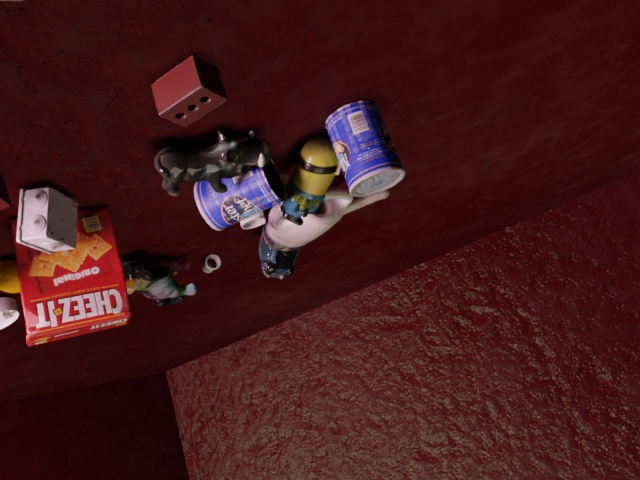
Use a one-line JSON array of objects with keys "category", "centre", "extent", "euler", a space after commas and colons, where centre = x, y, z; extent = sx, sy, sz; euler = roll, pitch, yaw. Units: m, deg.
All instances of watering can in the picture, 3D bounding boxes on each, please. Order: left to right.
[{"category": "watering can", "centre": [0.004, -0.063, 1.246], "extent": [0.349, 0.105, 0.221], "euler": [-7, 159, -46]}]
